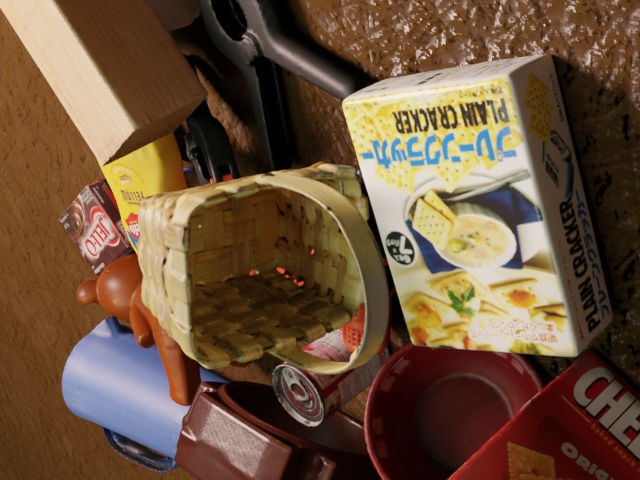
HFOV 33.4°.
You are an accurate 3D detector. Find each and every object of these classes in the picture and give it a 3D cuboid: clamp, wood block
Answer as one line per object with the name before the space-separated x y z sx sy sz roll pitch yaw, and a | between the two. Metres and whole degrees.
clamp | -0.045 -0.172 0.938 0.165 0.036 0.210 -24 96 55
clamp | -0.114 -0.104 1.034 0.172 0.039 0.120 -132 28 -53
wood block | -0.205 -0.185 0.971 0.206 0.090 0.090 58 144 0

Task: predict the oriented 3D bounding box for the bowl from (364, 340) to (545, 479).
bowl | 0.122 0.159 0.929 0.162 0.162 0.055 44 -178 18

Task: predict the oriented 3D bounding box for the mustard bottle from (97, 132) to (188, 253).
mustard bottle | -0.168 -0.027 1.112 0.096 0.058 0.191 5 123 36

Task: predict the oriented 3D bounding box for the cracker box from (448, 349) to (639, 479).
cracker box | 0.192 0.200 0.785 0.164 0.213 0.072 45 141 17

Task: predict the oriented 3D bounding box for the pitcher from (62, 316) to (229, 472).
pitcher | -0.198 0.209 1.334 0.243 0.145 0.149 18 158 39

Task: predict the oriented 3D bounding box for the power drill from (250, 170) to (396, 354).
power drill | -0.007 0.001 1.005 0.188 0.057 0.184 24 125 39

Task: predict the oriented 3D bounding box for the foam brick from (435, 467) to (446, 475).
foam brick | 0.092 0.223 0.993 0.051 0.053 0.078 47 152 40

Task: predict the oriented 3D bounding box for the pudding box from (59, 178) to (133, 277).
pudding box | -0.270 -0.016 1.323 0.090 0.039 0.114 56 144 2

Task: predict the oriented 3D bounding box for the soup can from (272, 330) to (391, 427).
soup can | 0.013 0.126 1.037 0.069 0.102 0.068 30 136 33

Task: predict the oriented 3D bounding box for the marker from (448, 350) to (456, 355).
marker | 0.110 0.124 0.993 0.020 0.020 0.121 41 142 21

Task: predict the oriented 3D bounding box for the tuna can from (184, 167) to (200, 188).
tuna can | -0.141 -0.035 1.159 0.086 0.033 0.086 30 136 33
